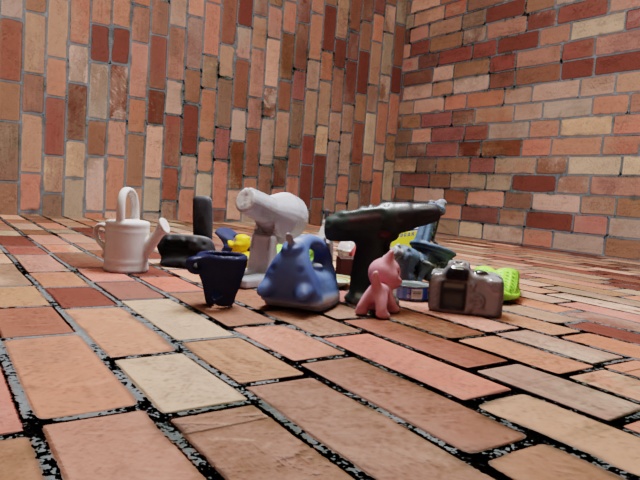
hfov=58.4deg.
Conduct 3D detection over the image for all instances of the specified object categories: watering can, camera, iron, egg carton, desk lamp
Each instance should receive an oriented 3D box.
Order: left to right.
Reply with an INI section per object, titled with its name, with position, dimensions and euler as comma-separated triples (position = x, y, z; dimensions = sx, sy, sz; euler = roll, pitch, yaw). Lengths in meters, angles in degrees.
[watering can]
position = -0.437, -0.024, 1.326
dimensions = 0.173, 0.194, 0.100
euler = 3, 5, -15
[desk lamp]
position = -0.127, -0.009, 1.292
dimensions = 0.117, 0.213, 0.204
euler = 7, 6, 33
[iron]
position = -0.019, 0.052, 1.095
dimensions = 0.118, 0.141, 0.259
euler = 6, 5, 21
[egg carton]
position = 0.132, 0.038, 1.827
dimensions = 0.150, 0.069, 0.107
euler = 3, 5, -17
[camera]
position = 0.294, 0.090, 1.155
dimensions = 0.143, 0.101, 0.137
euler = 5, 5, 13

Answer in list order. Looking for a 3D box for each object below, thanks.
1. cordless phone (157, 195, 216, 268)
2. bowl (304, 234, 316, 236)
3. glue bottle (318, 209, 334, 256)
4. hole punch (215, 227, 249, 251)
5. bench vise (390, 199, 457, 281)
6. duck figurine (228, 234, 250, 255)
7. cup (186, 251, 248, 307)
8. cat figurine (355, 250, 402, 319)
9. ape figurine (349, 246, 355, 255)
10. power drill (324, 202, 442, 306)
[cordless phone]
position = -0.337, -0.024, 1.461
dimensions = 0.147, 0.185, 0.094
euler = 4, 5, 3
[bowl]
position = -0.052, 0.024, 1.811
dimensions = 0.167, 0.075, 0.167
euler = 4, 5, 0
[glue bottle]
position = 0.014, 0.005, 1.492
dimensions = 0.037, 0.173, 0.078
euler = 6, 5, 18
[hole punch]
position = -0.252, 0.011, 1.691
dimensions = 0.101, 0.091, 0.109
euler = 5, 5, 15
[bench vise]
position = 0.265, 0.007, 1.413
dimensions = 0.121, 0.220, 0.208
euler = 7, 6, 33
[duck figurine]
position = -0.208, 0.028, 1.557
dimensions = 0.104, 0.086, 0.078
euler = 5, 5, 13
[cup]
position = -0.185, 0.070, 1.010
dimensions = 0.091, 0.095, 0.118
euler = 9, 7, 43
[cat figurine]
position = 0.114, 0.076, 1.059
dimensions = 0.067, 0.118, 0.128
euler = 6, 5, 20
[ape figurine]
position = 0.121, 0.038, 1.689
dimensions = 0.077, 0.092, 0.076
euler = 7, 6, 33
[power drill]
position = 0.120, 0.024, 1.142
dimensions = 0.229, 0.208, 0.076
euler = 5, 5, 5
